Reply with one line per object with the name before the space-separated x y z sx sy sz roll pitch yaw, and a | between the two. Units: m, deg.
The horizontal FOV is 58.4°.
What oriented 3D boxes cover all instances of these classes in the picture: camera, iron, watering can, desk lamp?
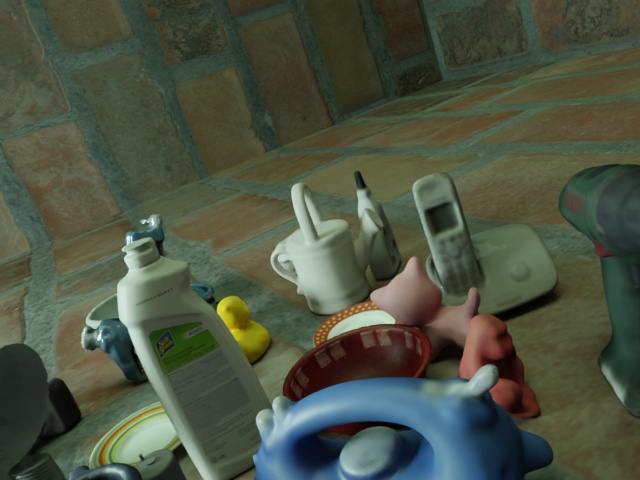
camera | -0.424 0.240 0.761 0.143 0.101 0.137 -12 19 22
iron | 0.033 0.163 0.432 0.257 0.141 0.119 -11 19 25
watering can | 0.008 0.002 0.860 0.173 0.194 0.100 -22 18 -8
desk lamp | -0.366 0.214 0.584 0.203 0.214 0.118 -16 18 12

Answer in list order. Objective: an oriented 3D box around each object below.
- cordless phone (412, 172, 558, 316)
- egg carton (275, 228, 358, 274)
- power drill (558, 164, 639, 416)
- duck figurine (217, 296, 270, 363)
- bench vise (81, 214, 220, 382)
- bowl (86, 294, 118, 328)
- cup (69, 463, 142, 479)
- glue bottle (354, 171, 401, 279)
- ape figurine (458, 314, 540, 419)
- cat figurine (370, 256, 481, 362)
cordless phone | 0.193 -0.003 0.691 0.147 0.185 0.094 -20 17 -3
egg carton | -0.007 0.018 1.039 0.149 0.069 0.107 -5 22 39
power drill | 0.262 0.032 0.469 0.075 0.209 0.229 -16 18 10
duck figurine | -0.118 0.123 0.811 0.077 0.086 0.104 -17 17 7
bench vise | -0.253 0.086 0.844 0.208 0.220 0.121 -32 21 -34
bowl | -0.318 0.135 1.012 0.167 0.075 0.167 -18 17 6
cup | -0.181 0.248 0.481 0.092 0.095 0.117 -28 19 -24
glue bottle | 0.085 -0.029 0.907 0.037 0.173 0.078 -11 19 24
ape figurine | 0.161 0.112 0.532 0.075 0.092 0.078 -4 23 41
cat figurine | 0.126 0.076 0.637 0.127 0.118 0.067 -3 24 42
